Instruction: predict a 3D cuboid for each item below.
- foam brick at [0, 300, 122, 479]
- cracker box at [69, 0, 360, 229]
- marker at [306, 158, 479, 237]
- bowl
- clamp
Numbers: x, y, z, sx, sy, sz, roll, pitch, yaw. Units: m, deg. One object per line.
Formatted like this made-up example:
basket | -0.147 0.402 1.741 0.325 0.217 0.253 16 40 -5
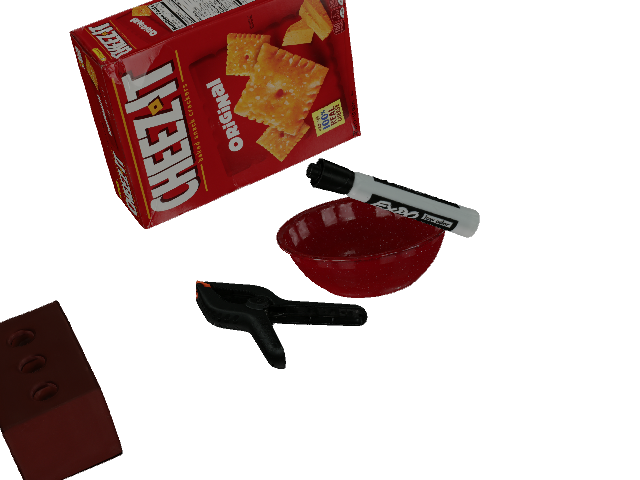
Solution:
foam brick | -0.146 0.082 0.563 0.053 0.051 0.078 -22 42 -18
cracker box | -0.076 -0.125 0.874 0.213 0.164 0.072 -26 44 -19
marker | 0.046 -0.027 0.679 0.121 0.020 0.020 17 -7 -22
bowl | 0.044 0.009 0.972 0.162 0.055 0.162 -9 21 3
clamp | -0.073 0.090 1.250 0.210 0.036 0.164 14 23 28
